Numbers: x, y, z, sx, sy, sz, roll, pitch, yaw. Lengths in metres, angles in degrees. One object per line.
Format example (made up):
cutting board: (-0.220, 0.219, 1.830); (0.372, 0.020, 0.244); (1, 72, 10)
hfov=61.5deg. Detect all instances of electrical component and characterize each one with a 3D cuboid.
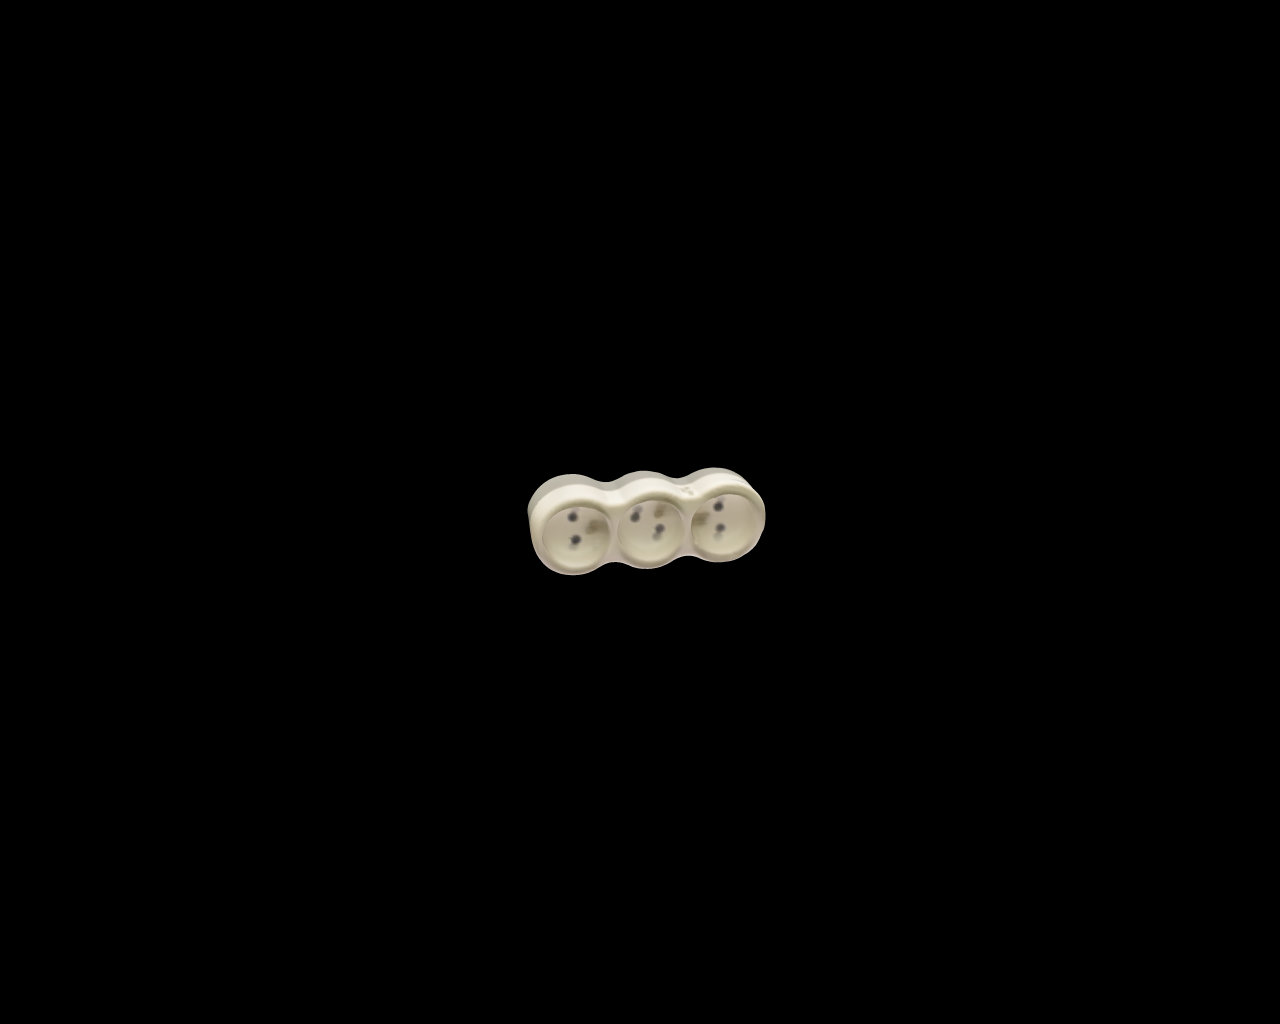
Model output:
electrical component: (0.001, -0.003, 0.650); (0.138, 0.052, 0.074); (-4, 24, -9)
